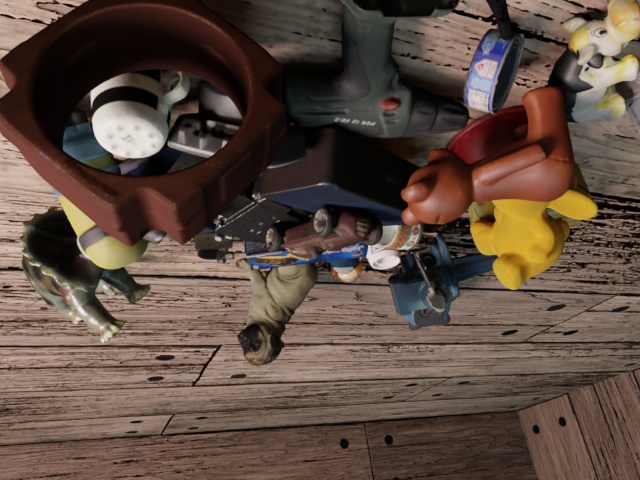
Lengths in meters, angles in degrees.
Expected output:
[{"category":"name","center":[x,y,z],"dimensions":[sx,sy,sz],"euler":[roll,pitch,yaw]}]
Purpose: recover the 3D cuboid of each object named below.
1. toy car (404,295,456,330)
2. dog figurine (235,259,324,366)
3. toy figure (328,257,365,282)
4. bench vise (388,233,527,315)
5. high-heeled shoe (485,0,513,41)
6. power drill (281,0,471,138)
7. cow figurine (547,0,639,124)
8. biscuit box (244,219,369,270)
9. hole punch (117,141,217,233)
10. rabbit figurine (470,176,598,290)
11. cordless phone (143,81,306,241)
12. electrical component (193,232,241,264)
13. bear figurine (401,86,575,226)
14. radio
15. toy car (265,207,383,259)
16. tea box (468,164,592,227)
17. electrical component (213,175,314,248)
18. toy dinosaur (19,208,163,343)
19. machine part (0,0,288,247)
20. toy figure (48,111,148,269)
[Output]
[{"category":"toy car","center":[0.218,0.113,1.119],"dimensions":[0.109,0.103,0.161],"euler":[-13,141,4]},{"category":"dog figurine","center":[-0.063,0.119,0.963],"dimensions":[0.172,0.190,0.121],"euler":[-25,148,25]},{"category":"toy figure","center":[0.047,0.042,0.996],"dimensions":[0.064,0.058,0.154],"euler":[25,162,21]},{"category":"bench vise","center":[0.239,0.051,0.944],"dimensions":[0.241,0.128,0.223],"euler":[-16,-177,5]},{"category":"high-heeled shoe","center":[0.227,-0.279,0.463],"dimensions":[0.249,0.086,0.145],"euler":[-27,119,-1]},{"category":"power drill","center":[0.077,-0.186,0.565],"dimensions":[0.232,0.086,0.207],"euler":[-1,159,-7]},{"category":"cow figurine","center":[0.301,-0.198,0.608],"dimensions":[0.098,0.068,0.167],"euler":[-9,152,14]},{"category":"biscuit box","center":[-0.022,0.001,0.890],"dimensions":[0.203,0.063,0.059],"euler":[-7,153,-2]},{"category":"hole punch","center":[-0.205,-0.055,0.711],"dimensions":[0.116,0.092,0.142],"euler":[-18,154,24]},{"category":"rabbit figurine","center":[0.293,-0.033,0.747],"dimensions":[0.162,0.122,0.173],"euler":[-20,131,13]},{"category":"cordless phone","center":[-0.116,-0.070,0.573],"dimensions":[0.147,0.184,0.088],"euler":[19,158,32]},{"category":"electrical component","center":[-0.165,-0.002,0.862],"dimensions":[0.078,0.045,0.102],"euler":[-2,151,-16]},{"category":"bear figurine","center":[0.189,-0.088,0.640],"dimensions":[0.196,0.132,0.120],"euler":[-7,158,11]},{"category":"radio","center":[0.040,-0.071,0.702],"dimensions":[0.131,0.073,0.229],"euler":[-2,168,43]},{"category":"toy car","center":[-0.002,-0.002,0.737],"dimensions":[0.089,0.053,0.202],"euler":[7,167,-33]},{"category":"tea box","center":[0.334,-0.056,0.874],"dimensions":[0.170,0.068,0.098],"euler":[-10,151,6]},{"category":"electrical component","center":[-0.092,-0.047,0.787],"dimensions":[0.115,0.058,0.134],"euler":[-31,145,33]},{"category":"toy dinosaur","center":[-0.372,0.039,0.793],"dimensions":[0.405,0.131,0.192],"euler":[-6,125,46]},{"category":"machine part","center":[-0.146,-0.110,0.469],"dimensions":[0.201,0.201,0.087],"euler":[39,157,7]},{"category":"toy figure","center":[-0.256,-0.053,0.601],"dimensions":[0.082,0.180,0.089],"euler":[-19,-163,-12]}]
